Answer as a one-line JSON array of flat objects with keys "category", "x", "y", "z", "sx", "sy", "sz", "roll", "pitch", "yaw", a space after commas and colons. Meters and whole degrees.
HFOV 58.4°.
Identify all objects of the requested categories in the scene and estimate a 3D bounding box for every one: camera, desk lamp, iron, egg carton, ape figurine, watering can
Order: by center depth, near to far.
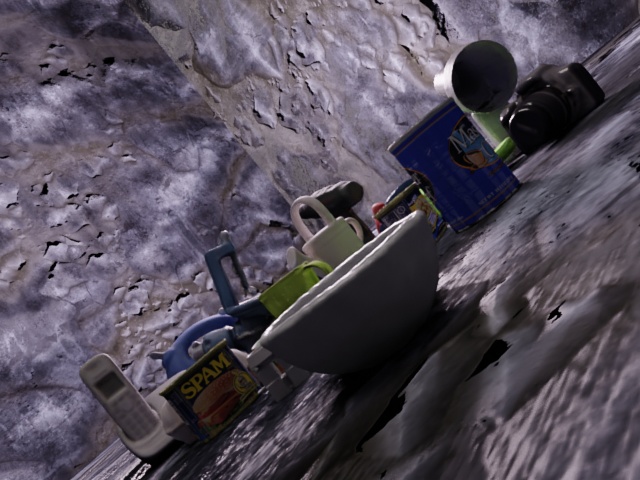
[{"category": "egg carton", "x": -0.154, "y": 0.216, "z": 0.806, "sx": 0.150, "sy": 0.069, "sz": 0.107, "roll": -39, "pitch": 0, "yaw": -15}, {"category": "camera", "x": 0.326, "y": -0.195, "z": 0.866, "sx": 0.137, "sy": 0.101, "sz": 0.143, "roll": -39, "pitch": 0, "yaw": -34}, {"category": "desk lamp", "x": 0.295, "y": -0.241, "z": 1.032, "sx": 0.118, "sy": 0.213, "sz": 0.203, "roll": -39, "pitch": 0, "yaw": -1}, {"category": "watering can", "x": 0.011, "y": 0.003, "z": 1.077, "sx": 0.100, "sy": 0.194, "sz": 0.173, "roll": -39, "pitch": 0, "yaw": 31}, {"category": "iron", "x": -0.197, "y": 0.207, "z": 1.110, "sx": 0.259, "sy": 0.141, "sz": 0.118, "roll": -39, "pitch": 0, "yaw": -40}, {"category": "ape figurine", "x": 0.162, "y": -0.052, "z": 1.399, "sx": 0.076, "sy": 0.092, "sz": 0.078, "roll": -39, "pitch": 0, "yaw": 42}]

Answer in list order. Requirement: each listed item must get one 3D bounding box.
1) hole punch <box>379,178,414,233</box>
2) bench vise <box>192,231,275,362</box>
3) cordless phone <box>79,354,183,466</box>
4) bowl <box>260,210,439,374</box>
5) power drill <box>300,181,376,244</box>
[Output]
[{"category": "hole punch", "x": 0.164, "y": -0.055, "z": 1.123, "sx": 0.109, "sy": 0.091, "sz": 0.101, "roll": -39, "pitch": 0, "yaw": -32}, {"category": "bench vise", "x": -0.138, "y": 0.107, "z": 0.942, "sx": 0.208, "sy": 0.219, "sz": 0.121, "roll": -39, "pitch": 0, "yaw": -21}, {"category": "cordless phone", "x": -0.262, "y": 0.230, "z": 0.876, "sx": 0.148, "sy": 0.185, "sz": 0.094, "roll": -39, "pitch": 0, "yaw": -31}, {"category": "bowl", "x": 0.036, "y": 0.055, "z": 0.459, "sx": 0.167, "sy": 0.074, "sz": 0.167, "roll": -39, "pitch": 0, "yaw": 0}, {"category": "power drill", "x": 0.055, "y": -0.040, "z": 1.381, "sx": 0.076, "sy": 0.208, "sz": 0.229, "roll": -39, "pitch": 0, "yaw": -37}]
